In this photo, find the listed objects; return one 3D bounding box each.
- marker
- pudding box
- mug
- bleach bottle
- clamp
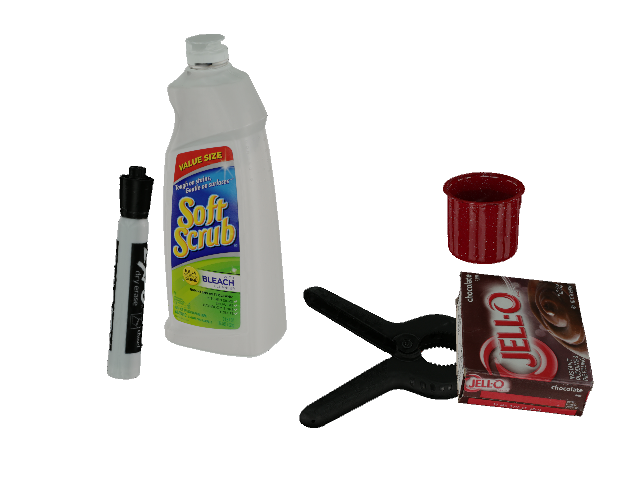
[{"bbox_3d":[-0.108,0.018,0.604,0.020,0.121,0.020,6,10,-1],"label":"marker"},{"bbox_3d":[0.145,0.074,0.782,0.090,0.039,0.113,7,35,0],"label":"pudding box"},{"bbox_3d":[0.197,-0.029,1.246,0.093,0.081,0.117,18,33,38],"label":"mug"},{"bbox_3d":[-0.084,-0.035,0.835,0.103,0.251,0.068,9,27,26],"label":"bleach bottle"},{"bbox_3d":[0.077,0.118,1.024,0.210,0.164,0.036,6,-43,5],"label":"clamp"}]
